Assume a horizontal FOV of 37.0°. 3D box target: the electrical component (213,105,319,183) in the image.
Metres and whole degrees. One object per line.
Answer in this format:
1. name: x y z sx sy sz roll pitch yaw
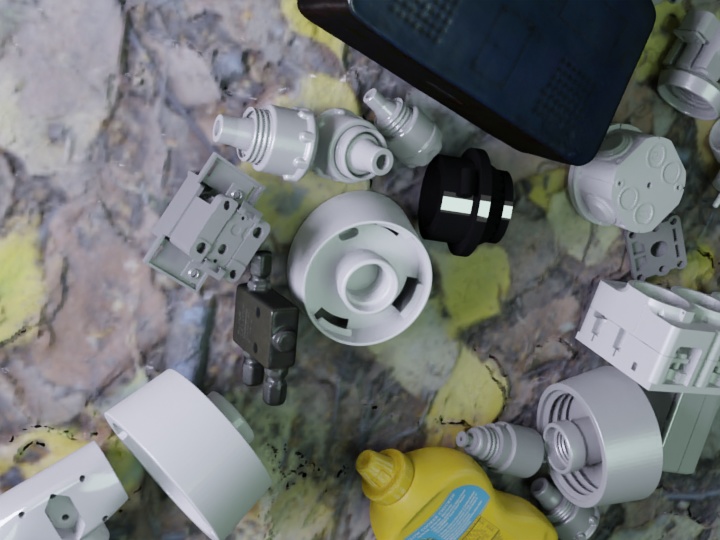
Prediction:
1. electrical component: -0.060 -0.082 0.671 0.062 0.048 0.048 9 101 -25

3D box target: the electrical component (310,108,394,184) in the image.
1. electrical component: -0.003 -0.076 0.692 0.048 0.062 0.048 -14 115 -32

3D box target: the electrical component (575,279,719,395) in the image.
1. electrical component: 0.266 0.052 0.869 0.150 0.089 0.061 7 110 -33

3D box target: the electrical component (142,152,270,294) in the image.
1. electrical component: -0.090 -0.025 0.660 0.042 0.064 0.081 34 87 -35

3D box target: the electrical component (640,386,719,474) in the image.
1. electrical component: 0.258 0.129 0.912 0.061 0.062 0.096 13 99 -32

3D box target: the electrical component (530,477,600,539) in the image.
1. electrical component: 0.165 0.196 0.892 0.048 0.048 0.062 -49 116 -8

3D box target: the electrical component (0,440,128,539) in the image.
1. electrical component: -0.184 0.159 0.678 0.077 0.043 0.079 -30 118 -19

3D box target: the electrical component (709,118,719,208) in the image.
1. electrical component: 0.318 -0.080 0.889 0.077 0.043 0.079 33 88 -34

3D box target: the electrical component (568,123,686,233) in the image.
1. electrical component: 0.204 -0.070 0.822 0.080 0.051 0.080 -10 110 -27

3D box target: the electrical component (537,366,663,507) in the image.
1. electrical component: 0.180 0.134 0.845 0.060 0.108 0.108 -10 111 -21

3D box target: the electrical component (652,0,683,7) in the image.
1. electrical component: 0.215 -0.220 0.783 0.055 0.048 0.066 -32 119 -26

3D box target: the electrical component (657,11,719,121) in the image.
1. electrical component: 0.266 -0.153 0.827 0.078 0.058 0.057 34 85 -34

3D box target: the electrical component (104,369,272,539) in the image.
1. electrical component: -0.102 0.110 0.675 0.060 0.108 0.108 -41 122 -19

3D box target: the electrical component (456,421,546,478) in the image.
1. electrical component: 0.109 0.138 0.842 0.078 0.040 0.040 17 97 -33

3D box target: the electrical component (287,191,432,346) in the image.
1. electrical component: 0.000 0.000 0.734 0.099 0.064 0.099 -6 113 -14

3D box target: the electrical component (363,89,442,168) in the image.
1. electrical component: 0.026 -0.098 0.721 0.061 0.035 0.035 41 84 -30
